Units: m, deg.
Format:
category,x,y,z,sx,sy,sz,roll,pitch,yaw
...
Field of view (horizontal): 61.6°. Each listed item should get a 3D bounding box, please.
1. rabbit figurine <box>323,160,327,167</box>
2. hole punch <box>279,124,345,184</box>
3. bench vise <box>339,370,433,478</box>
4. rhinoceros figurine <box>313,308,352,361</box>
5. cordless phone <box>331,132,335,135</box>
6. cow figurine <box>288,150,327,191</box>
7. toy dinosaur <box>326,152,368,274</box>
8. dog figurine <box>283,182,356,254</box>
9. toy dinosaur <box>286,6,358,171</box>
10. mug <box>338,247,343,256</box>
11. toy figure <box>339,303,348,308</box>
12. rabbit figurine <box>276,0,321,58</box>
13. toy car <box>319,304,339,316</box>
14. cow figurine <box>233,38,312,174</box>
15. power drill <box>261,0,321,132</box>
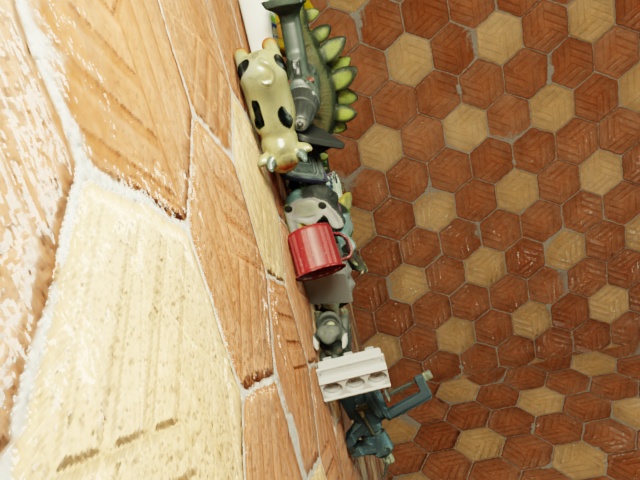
category,x,y,z,sx,sy,sz,roll,pitch,yaw
rabbit figurine,-0.028,-0.239,1.367,0.170,0.121,0.159,95,-16,-47
hole punch,-0.035,-0.164,0.972,0.116,0.142,0.092,45,-55,41
bench vise,0.152,0.372,1.188,0.223,0.241,0.128,62,3,15
rhinoceros figurine,0.024,0.194,1.061,0.190,0.073,0.112,73,16,-66
cordless phone,0.005,-0.353,1.298,0.184,0.089,0.146,60,33,-16
cow figurine,-0.042,-0.145,1.107,0.167,0.098,0.068,94,-25,-45
toy dinosaur,0.018,-0.081,1.456,0.192,0.131,0.404,-95,169,-72
dog figurine,0.010,-0.059,1.092,0.191,0.108,0.219,62,17,-23
toy dinosaur,-0.024,-0.340,1.131,0.105,0.199,0.470,-101,179,-71
mug,-0.002,-0.004,1.213,0.107,0.081,0.109,51,26,-54
toy figure,0.051,0.103,1.565,0.082,0.089,0.180,86,-8,-61
rabbit figurine,-0.064,-0.461,1.247,0.173,0.162,0.121,-21,97,-64
toy car,0.007,0.098,1.176,0.074,0.056,0.201,-97,173,-57
cow figurine,-0.069,-0.188,0.811,0.127,0.085,0.194,-108,-176,-53
power drill,-0.040,-0.315,0.937,0.232,0.086,0.207,-83,158,-63
